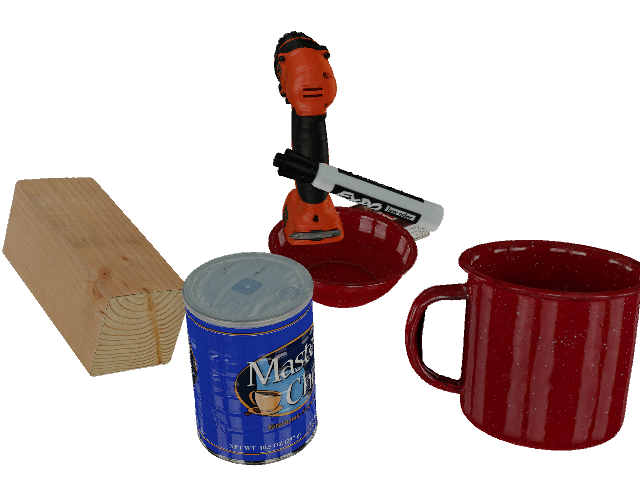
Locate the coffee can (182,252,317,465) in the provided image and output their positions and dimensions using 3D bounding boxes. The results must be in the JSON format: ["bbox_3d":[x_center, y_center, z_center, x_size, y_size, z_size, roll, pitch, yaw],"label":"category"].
[{"bbox_3d":[-0.055,0.095,0.866,0.103,0.140,0.103,-1,30,1],"label":"coffee can"}]

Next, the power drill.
[{"bbox_3d":[-0.015,-0.103,1.043,0.057,0.188,0.184,-5,23,-3],"label":"power drill"}]

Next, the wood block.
[{"bbox_3d":[-0.223,0.029,1.044,0.090,0.091,0.206,-5,36,-41],"label":"wood block"}]

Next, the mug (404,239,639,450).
[{"bbox_3d":[0.100,0.050,0.526,0.117,0.081,0.093,2,15,-3],"label":"mug"}]

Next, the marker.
[{"bbox_3d":[0.025,-0.034,0.712,0.121,0.020,0.020,20,-5,-15],"label":"marker"}]

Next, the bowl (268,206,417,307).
[{"bbox_3d":[0.023,0.025,1.162,0.162,0.055,0.162,3,32,-2],"label":"bowl"}]

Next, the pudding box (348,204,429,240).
[{"bbox_3d":[0.088,-0.023,1.531,0.113,0.039,0.090,-22,36,-32],"label":"pudding box"}]
